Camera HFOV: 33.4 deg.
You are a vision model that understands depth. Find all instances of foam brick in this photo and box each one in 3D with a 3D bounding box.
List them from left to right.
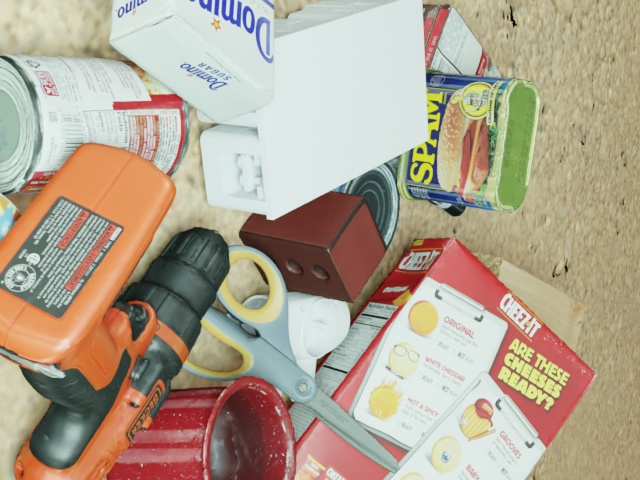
[{"bbox_3d":[-0.005,0.001,0.715,0.051,0.078,0.053,-55,137,-30],"label":"foam brick"}]

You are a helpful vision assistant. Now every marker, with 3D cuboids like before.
[{"bbox_3d":[0.091,-0.042,0.893,0.121,0.020,0.020,24,79,-55],"label":"marker"}]

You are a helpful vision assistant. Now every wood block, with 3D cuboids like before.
[{"bbox_3d":[0.152,0.073,0.946,0.205,0.090,0.091,23,79,-55],"label":"wood block"}]

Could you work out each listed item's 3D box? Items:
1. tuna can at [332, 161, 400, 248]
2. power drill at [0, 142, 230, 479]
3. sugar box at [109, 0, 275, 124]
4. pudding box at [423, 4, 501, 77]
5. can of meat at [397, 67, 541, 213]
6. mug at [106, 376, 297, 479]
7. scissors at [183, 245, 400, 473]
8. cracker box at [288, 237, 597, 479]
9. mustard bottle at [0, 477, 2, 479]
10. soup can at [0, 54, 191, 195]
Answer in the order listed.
[{"bbox_3d":[0.024,-0.023,0.789,0.085,0.034,0.086,-18,112,-52],"label":"tuna can"},{"bbox_3d":[-0.102,0.034,0.543,0.188,0.057,0.184,92,24,-60],"label":"power drill"},{"bbox_3d":[-0.063,-0.161,0.565,0.093,0.048,0.176,34,45,-53],"label":"sugar box"},{"bbox_3d":[0.101,-0.125,0.869,0.113,0.039,0.090,38,70,-50],"label":"pudding box"},{"bbox_3d":[0.111,-0.073,0.791,0.057,0.084,0.102,-2,101,-53],"label":"can of meat"},{"bbox_3d":[-0.067,0.137,0.640,0.117,0.082,0.093,57,39,-36],"label":"mug"},{"bbox_3d":[-0.011,0.074,0.691,0.201,0.016,0.096,27,81,-24],"label":"scissors"},{"bbox_3d":[0.075,0.130,0.777,0.164,0.072,0.213,43,75,-18],"label":"cracker box"},{"bbox_3d":[-0.201,0.085,0.471,0.191,0.058,0.096,57,47,-45],"label":"mustard bottle"},{"bbox_3d":[-0.124,-0.058,0.537,0.102,0.069,0.068,-9,106,-54],"label":"soup can"}]
